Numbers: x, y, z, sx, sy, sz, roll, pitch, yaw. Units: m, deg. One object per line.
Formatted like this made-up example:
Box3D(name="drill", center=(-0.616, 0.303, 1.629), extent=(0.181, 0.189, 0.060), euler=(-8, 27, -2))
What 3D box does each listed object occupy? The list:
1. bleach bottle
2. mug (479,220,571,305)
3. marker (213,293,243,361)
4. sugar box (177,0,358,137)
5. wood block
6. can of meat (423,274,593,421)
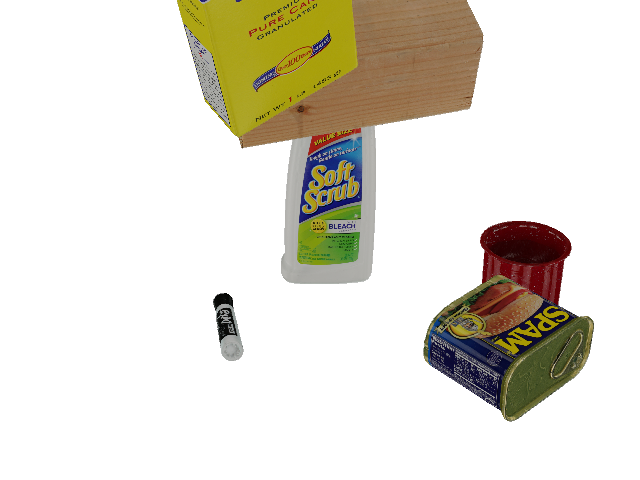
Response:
Box3D(name="bleach bottle", center=(0.006, -0.079, 1.101), extent=(0.102, 0.251, 0.068), euler=(0, 25, 2))
Box3D(name="mug", center=(0.209, 0.031, 1.128), extent=(0.093, 0.081, 0.117), euler=(-5, 30, -8))
Box3D(name="marker", center=(-0.083, 0.075, 0.956), extent=(0.020, 0.020, 0.121), euler=(0, 18, -9))
Box3D(name="sugar box", center=(-0.031, -0.143, 0.580), extent=(0.093, 0.048, 0.176), euler=(-33, -28, -14))
Box3D(name="wood block", center=(0.023, -0.155, 0.915), extent=(0.206, 0.090, 0.091), euler=(-11, -36, -10))
Box3D(name="can of meat", center=(0.141, 0.077, 0.806), extent=(0.101, 0.057, 0.084), euler=(-27, 41, -33))
